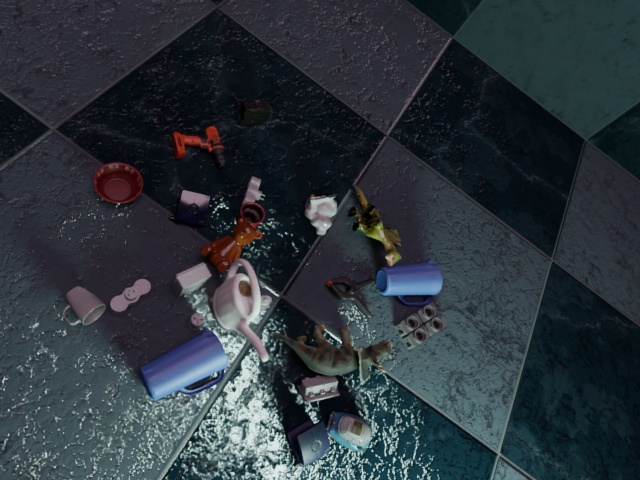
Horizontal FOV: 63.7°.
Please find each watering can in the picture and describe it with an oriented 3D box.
[{"bbox_3d":[-0.259,0.237,1.661,0.104,0.221,0.353,7,61,-41],"label":"watering can"}]

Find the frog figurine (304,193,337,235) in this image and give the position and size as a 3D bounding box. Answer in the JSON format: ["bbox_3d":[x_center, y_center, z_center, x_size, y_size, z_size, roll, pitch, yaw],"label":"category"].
[{"bbox_3d":[0.006,-0.103,2.050,0.138,0.123,0.158,-13,106,-38],"label":"frog figurine"}]

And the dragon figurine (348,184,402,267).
[{"bbox_3d":[0.243,-0.057,2.118,0.240,0.121,0.420,36,29,-32],"label":"dragon figurine"}]
